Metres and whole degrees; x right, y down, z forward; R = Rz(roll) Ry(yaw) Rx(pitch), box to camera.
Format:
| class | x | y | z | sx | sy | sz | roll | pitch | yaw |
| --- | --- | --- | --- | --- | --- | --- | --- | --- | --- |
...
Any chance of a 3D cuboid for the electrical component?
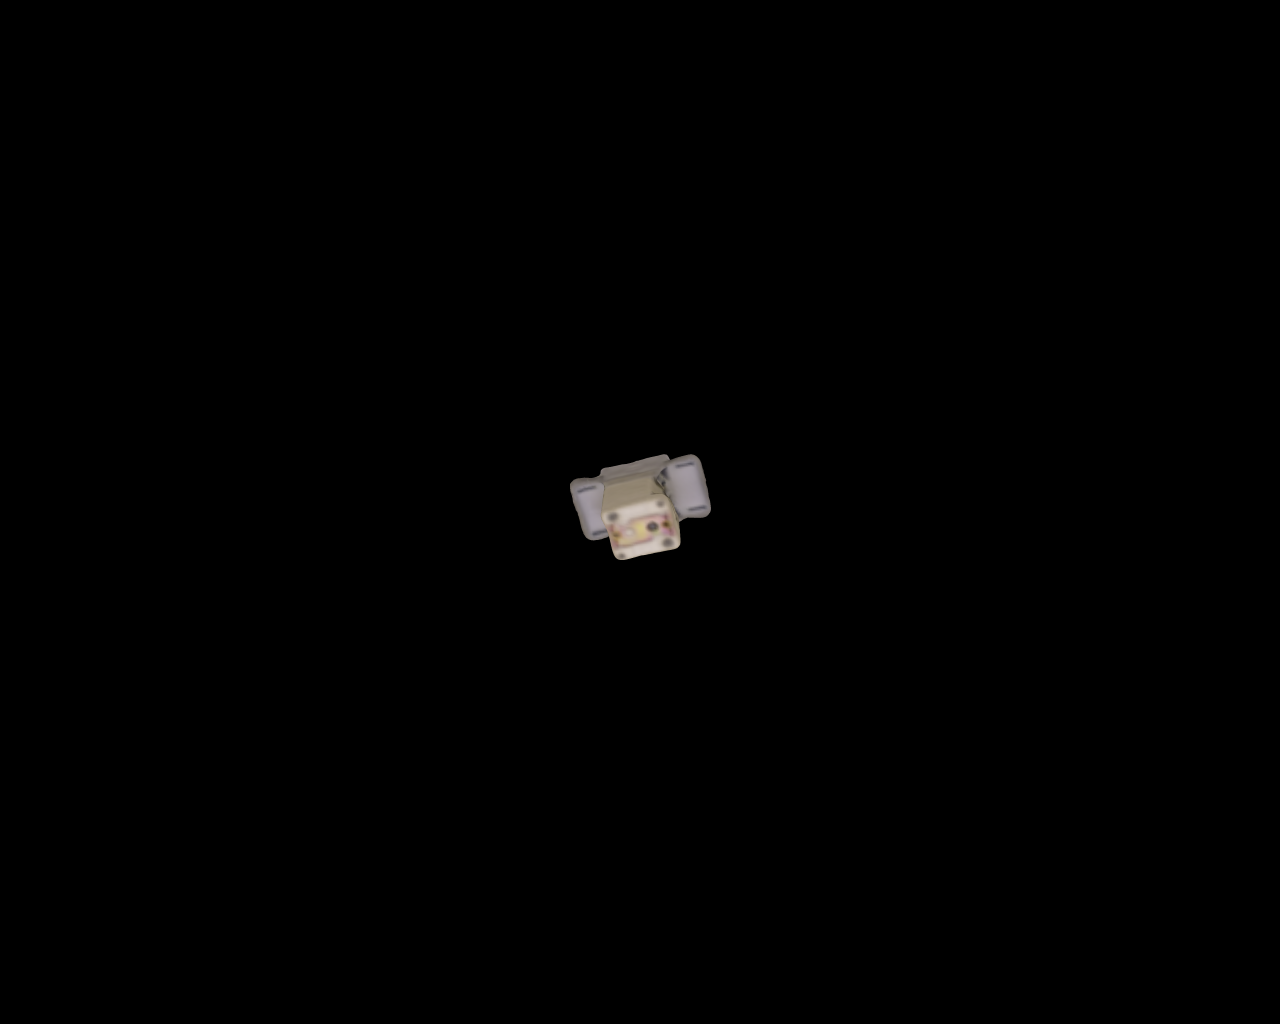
| class | x | y | z | sx | sy | sz | roll | pitch | yaw |
| --- | --- | --- | --- | --- | --- | --- | --- | --- | --- |
| electrical component | 0.001 | -0.003 | 0.650 | 0.081 | 0.042 | 0.064 | -14 | 26 | 7 |
